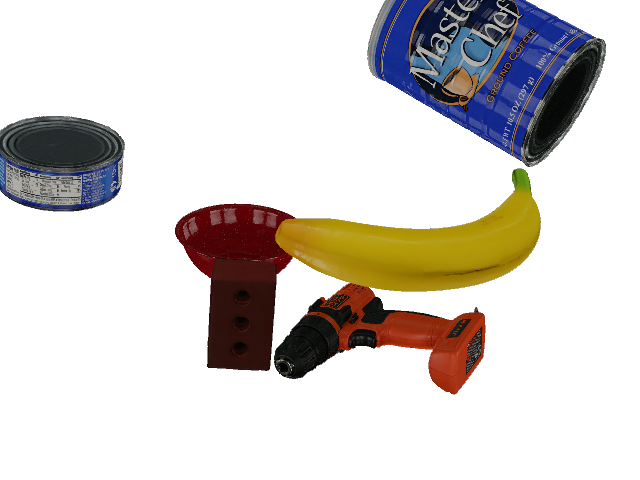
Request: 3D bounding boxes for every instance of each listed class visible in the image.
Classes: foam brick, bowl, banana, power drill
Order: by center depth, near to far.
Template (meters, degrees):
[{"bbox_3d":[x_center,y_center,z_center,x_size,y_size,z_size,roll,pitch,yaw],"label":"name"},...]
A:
[{"bbox_3d":[0.068,0.001,0.645,0.197,0.037,0.070,-12,45,-33],"label":"banana"},{"bbox_3d":[-0.063,0.060,0.869,0.053,0.078,0.051,3,16,-2],"label":"foam brick"},{"bbox_3d":[0.065,0.105,1.110,0.188,0.057,0.184,11,27,25],"label":"power drill"},{"bbox_3d":[-0.099,0.011,1.315,0.162,0.055,0.162,3,26,-2],"label":"bowl"}]

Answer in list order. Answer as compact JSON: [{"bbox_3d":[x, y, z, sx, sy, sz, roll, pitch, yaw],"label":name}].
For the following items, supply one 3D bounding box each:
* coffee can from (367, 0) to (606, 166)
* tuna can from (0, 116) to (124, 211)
[{"bbox_3d":[0.120,-0.133,0.780,0.140,0.103,0.102,34,14,22],"label":"coffee can"},{"bbox_3d":[-0.178,-0.053,0.732,0.086,0.034,0.086,6,29,-4],"label":"tuna can"}]
